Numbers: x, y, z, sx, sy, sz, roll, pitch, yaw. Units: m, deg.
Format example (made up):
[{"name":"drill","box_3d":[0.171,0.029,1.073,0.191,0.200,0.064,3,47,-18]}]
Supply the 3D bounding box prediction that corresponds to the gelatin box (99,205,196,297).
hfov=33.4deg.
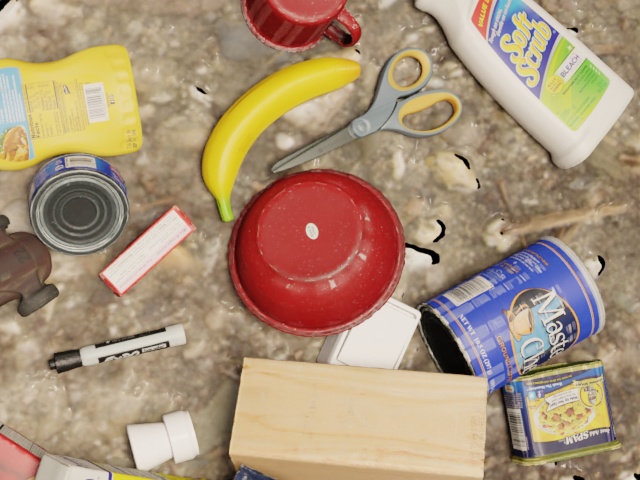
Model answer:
[{"name":"gelatin box","box_3d":[-0.152,0.010,0.931,0.089,0.073,0.030,-44,96,-11]}]

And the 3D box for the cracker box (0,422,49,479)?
[{"name":"cracker box","box_3d":[-0.326,0.215,0.884,0.213,0.072,0.164,35,80,-8]}]

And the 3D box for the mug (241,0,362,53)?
[{"name":"mug","box_3d":[-0.011,-0.217,0.968,0.117,0.081,0.093,40,80,-7]}]

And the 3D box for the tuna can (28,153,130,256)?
[{"name":"tuna can","box_3d":[-0.208,-0.030,0.921,0.086,0.034,0.086,-7,120,-12]}]

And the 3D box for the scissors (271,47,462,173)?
[{"name":"scissors","box_3d":[0.039,-0.125,0.998,0.201,0.016,0.096,-11,87,-19]}]

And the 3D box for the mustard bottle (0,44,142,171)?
[{"name":"mustard bottle","box_3d":[-0.255,-0.110,0.922,0.191,0.058,0.096,-10,99,-13]}]

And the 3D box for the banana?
[{"name":"banana","box_3d":[-0.047,-0.111,0.981,0.197,0.037,0.069,-49,116,-9]}]

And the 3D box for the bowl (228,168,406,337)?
[{"name":"bowl","box_3d":[-0.006,0.001,0.940,0.162,0.055,0.162,-2,70,6]}]

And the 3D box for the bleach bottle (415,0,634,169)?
[{"name":"bleach bottle","box_3d":[0.174,-0.185,1.018,0.251,0.068,0.102,40,80,-5]}]

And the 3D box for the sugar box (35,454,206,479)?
[{"name":"sugar box","box_3d":[-0.161,0.238,0.887,0.176,0.048,0.093,22,81,-47]}]

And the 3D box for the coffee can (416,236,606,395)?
[{"name":"coffee can","box_3d":[0.174,0.072,0.982,0.140,0.103,0.103,-27,93,-12]}]

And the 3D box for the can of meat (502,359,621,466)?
[{"name":"can of meat","box_3d":[0.226,0.162,1.013,0.102,0.057,0.084,-9,87,-13]}]

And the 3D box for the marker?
[{"name":"marker","box_3d":[-0.180,0.097,0.948,0.121,0.020,0.020,-12,90,-12]}]

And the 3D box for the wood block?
[{"name":"wood block","box_3d":[0.035,0.164,0.914,0.206,0.091,0.090,4,62,6]}]
